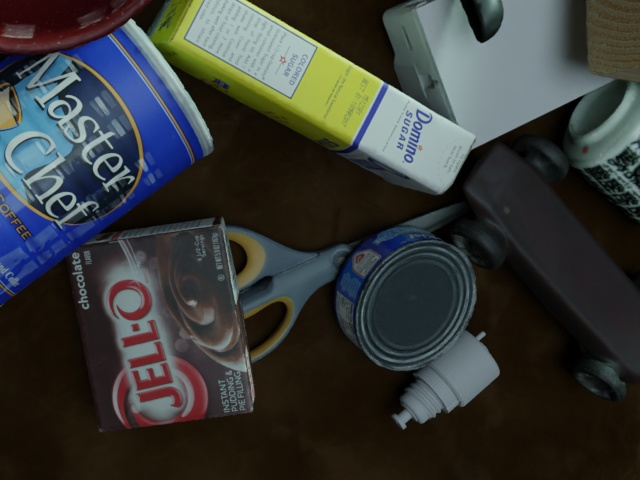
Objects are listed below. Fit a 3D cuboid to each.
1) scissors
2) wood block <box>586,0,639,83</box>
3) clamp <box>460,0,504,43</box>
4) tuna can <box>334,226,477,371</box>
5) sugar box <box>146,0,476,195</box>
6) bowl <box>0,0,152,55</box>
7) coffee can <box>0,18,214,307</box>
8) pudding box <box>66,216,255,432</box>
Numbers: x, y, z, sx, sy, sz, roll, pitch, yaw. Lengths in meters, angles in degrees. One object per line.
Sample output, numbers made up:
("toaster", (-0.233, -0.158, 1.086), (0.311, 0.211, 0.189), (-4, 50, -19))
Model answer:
("scissors", (-0.004, 0.001, 0.654), (0.201, 0.016, 0.096), (-37, 108, -10))
("wood block", (0.254, -0.136, 0.625), (0.205, 0.090, 0.091), (0, 88, -40))
("clamp", (0.057, -0.216, 0.604), (0.164, 0.036, 0.210), (26, 76, 5))
("tuna can", (0.052, 0.035, 0.658), (0.086, 0.034, 0.086), (-11, 114, -25))
("sugar box", (-0.008, -0.083, 0.599), (0.176, 0.093, 0.048), (30, 89, -20))
("bowl", (-0.140, -0.172, 0.505), (0.162, 0.055, 0.162), (-2, 107, -7))
("coffee can", (-0.141, -0.047, 0.555), (0.140, 0.103, 0.102), (-38, 108, -10))
("pudding box", (-0.089, 0.048, 0.608), (0.090, 0.039, 0.113), (-8, 99, 2))
